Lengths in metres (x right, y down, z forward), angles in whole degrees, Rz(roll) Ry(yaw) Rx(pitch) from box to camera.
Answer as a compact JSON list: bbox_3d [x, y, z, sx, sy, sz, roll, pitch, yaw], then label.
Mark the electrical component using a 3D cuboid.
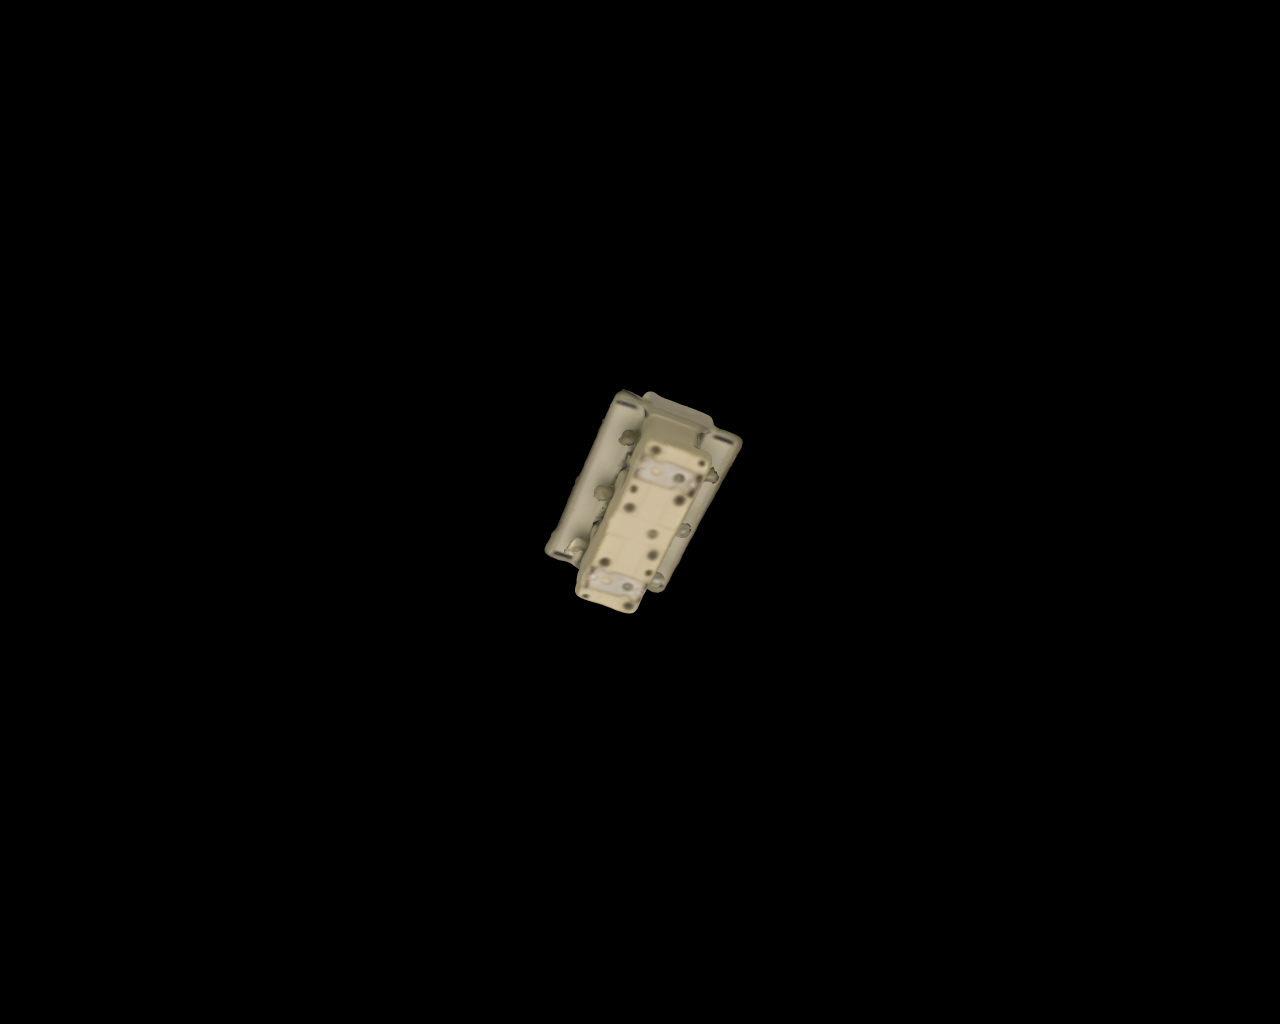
[{"bbox_3d":[0.001,-0.003,0.650,0.079,0.121,0.063,21,28,-12],"label":"electrical component"}]
